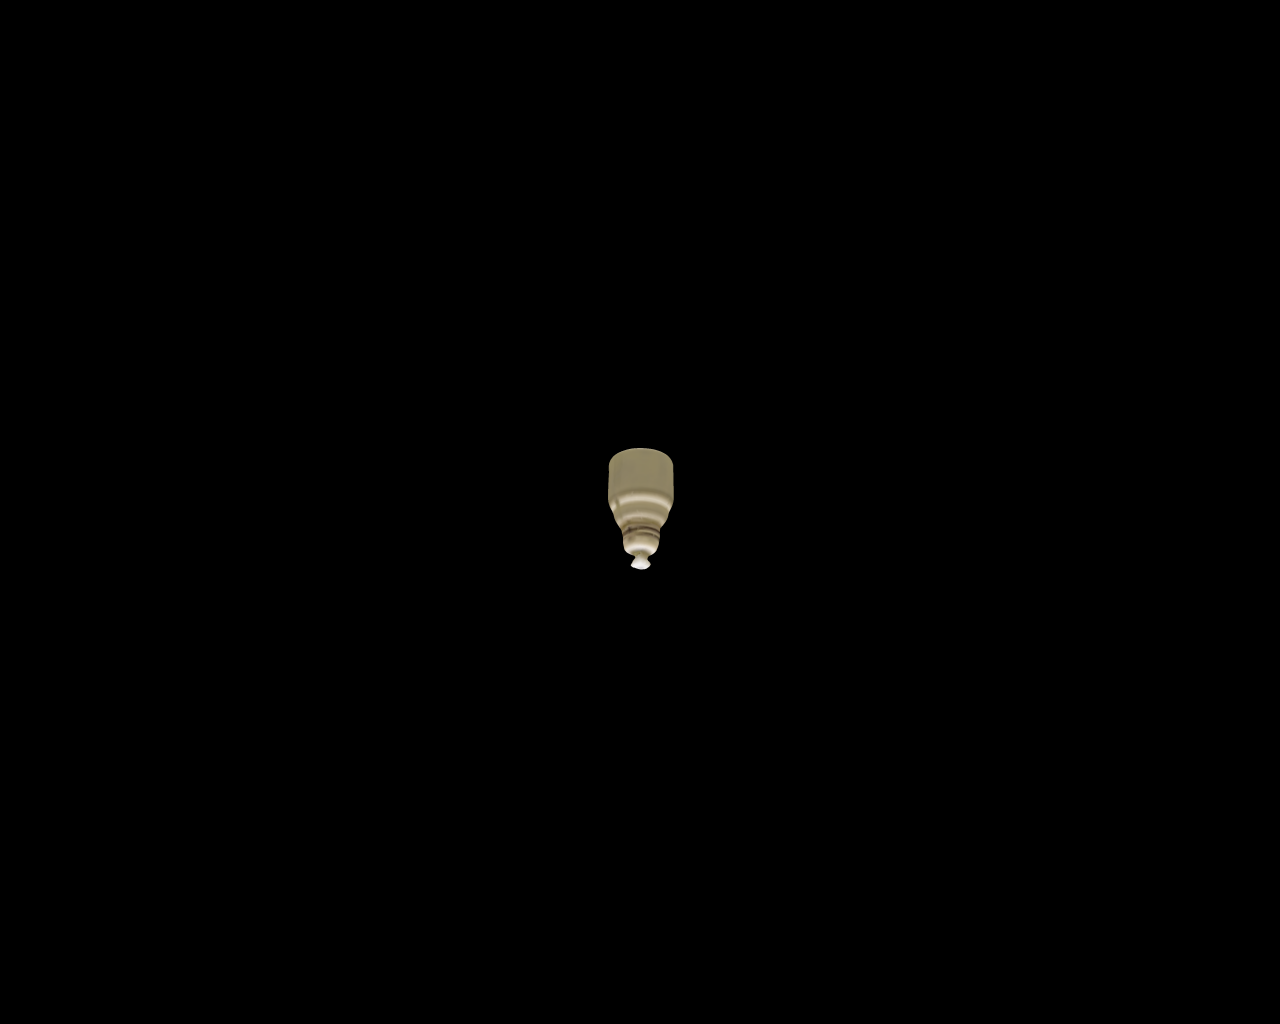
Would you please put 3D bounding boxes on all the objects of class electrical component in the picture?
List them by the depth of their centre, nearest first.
[{"bbox_3d":[0.001,-0.003,0.650,0.040,0.078,0.040,0,-25,0],"label":"electrical component"}]
